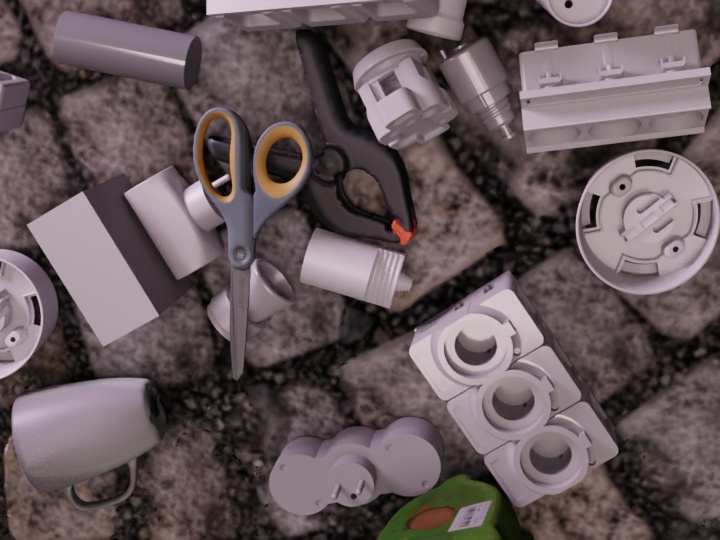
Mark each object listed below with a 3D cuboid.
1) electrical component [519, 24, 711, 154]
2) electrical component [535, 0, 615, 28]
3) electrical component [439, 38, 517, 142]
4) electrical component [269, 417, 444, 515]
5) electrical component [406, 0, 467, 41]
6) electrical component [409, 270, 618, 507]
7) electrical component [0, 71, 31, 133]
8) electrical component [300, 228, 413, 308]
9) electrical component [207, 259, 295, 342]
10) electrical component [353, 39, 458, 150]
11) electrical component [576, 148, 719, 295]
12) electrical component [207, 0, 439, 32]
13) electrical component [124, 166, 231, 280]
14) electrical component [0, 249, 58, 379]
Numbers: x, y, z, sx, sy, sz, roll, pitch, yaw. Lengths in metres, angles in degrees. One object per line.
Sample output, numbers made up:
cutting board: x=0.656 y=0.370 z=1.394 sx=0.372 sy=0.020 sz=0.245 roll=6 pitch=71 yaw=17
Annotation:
electrical component: x=0.172 y=-0.124 z=0.739 sx=0.121 sy=0.078 sz=0.063 roll=-6 pitch=74 yaw=10
electrical component: x=0.158 y=-0.199 z=0.719 sx=0.043 sy=0.077 sz=0.079 roll=41 pitch=106 yaw=-3
electrical component: x=0.088 y=-0.128 z=0.767 sx=0.040 sy=0.040 sz=0.078 roll=-28 pitch=98 yaw=14
electrical component: x=-0.005 y=0.159 z=0.837 sx=0.138 sy=0.073 sz=0.052 roll=-13 pitch=102 yaw=12
electrical component: x=0.057 y=-0.189 z=0.758 sx=0.040 sy=0.040 sz=0.046 roll=15 pitch=101 yaw=5
electrical component: x=0.115 y=0.090 z=0.807 sx=0.089 sy=0.061 sz=0.150 roll=-33 pitch=97 yaw=15
electrical component: x=-0.301 y=-0.117 z=0.827 sx=0.066 sy=0.047 sz=0.076 roll=19 pitch=106 yaw=4
electrical component: x=0.000 y=0.000 z=0.812 sx=0.081 sy=0.043 sz=0.043 roll=16 pitch=106 yaw=4
electrical component: x=-0.084 y=0.025 z=0.830 sx=0.055 sy=0.045 sz=0.045 roll=-40 pitch=95 yaw=17
electrical component: x=0.030 y=-0.125 z=0.763 sx=0.058 sy=0.078 sz=0.057 roll=-30 pitch=76 yaw=20
electrical component: x=0.202 y=-0.037 z=0.760 sx=0.099 sy=0.064 sz=0.099 roll=2 pitch=105 yaw=8
electrical component: x=-0.024 y=-0.216 z=0.733 sx=0.150 sy=0.062 sz=0.089 roll=0 pitch=90 yaw=21
electrical component: x=-0.126 y=-0.044 z=0.820 sx=0.079 sy=0.044 sz=0.077 roll=-29 pitch=98 yaw=14
electrical component: x=-0.294 y=0.034 z=0.855 sx=0.099 sy=0.064 sz=0.099 roll=2 pitch=104 yaw=8
